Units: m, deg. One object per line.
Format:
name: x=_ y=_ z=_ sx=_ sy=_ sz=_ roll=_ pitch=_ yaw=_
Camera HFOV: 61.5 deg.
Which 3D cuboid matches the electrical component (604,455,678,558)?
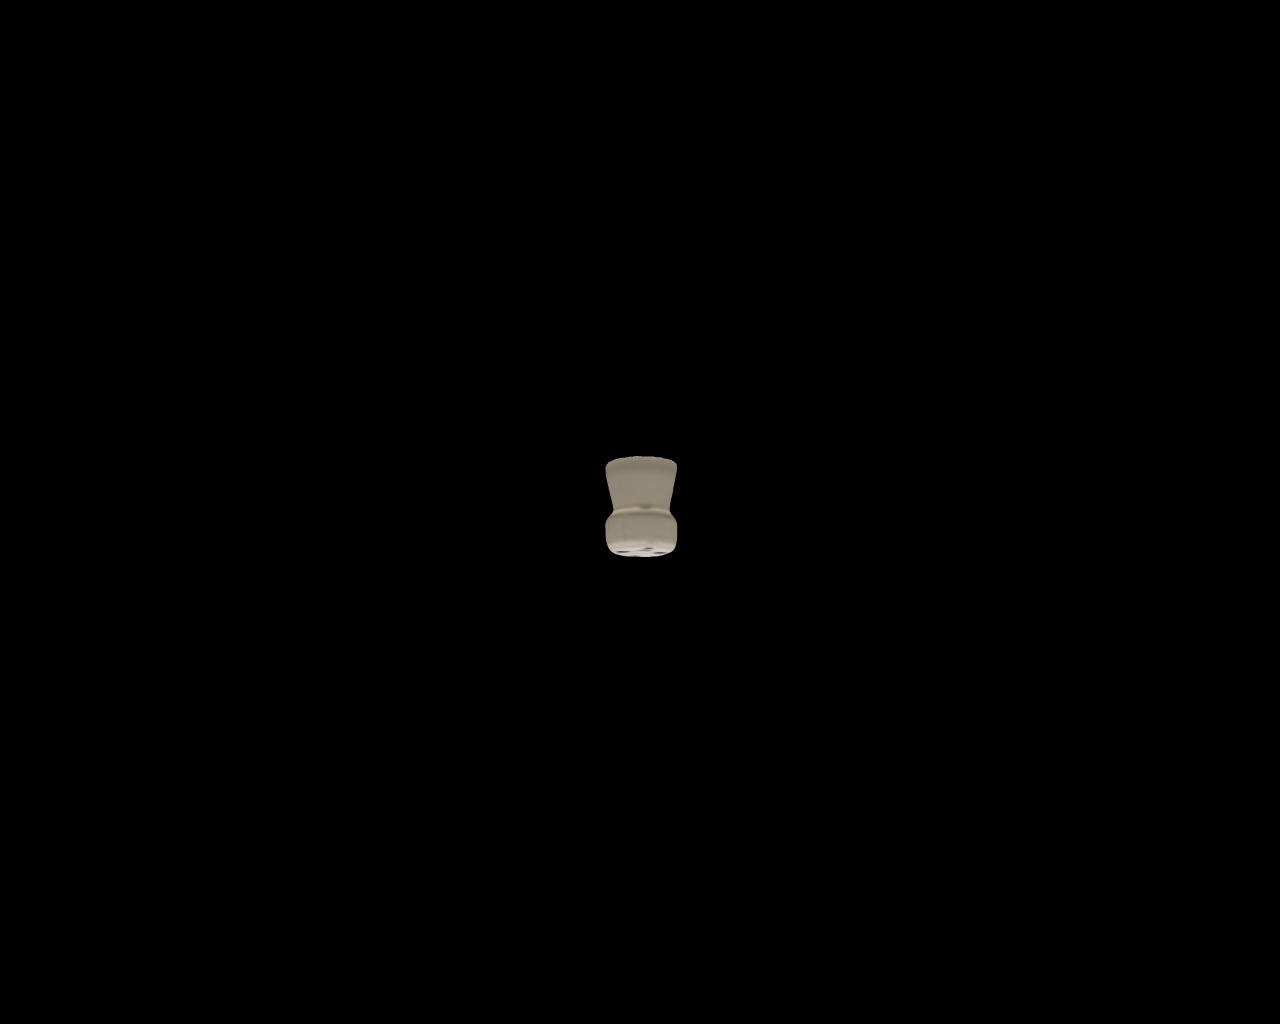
electrical component: x=0.001 y=-0.003 z=0.650 sx=0.045 sy=0.055 sz=0.045 roll=0 pitch=-11 yaw=0
